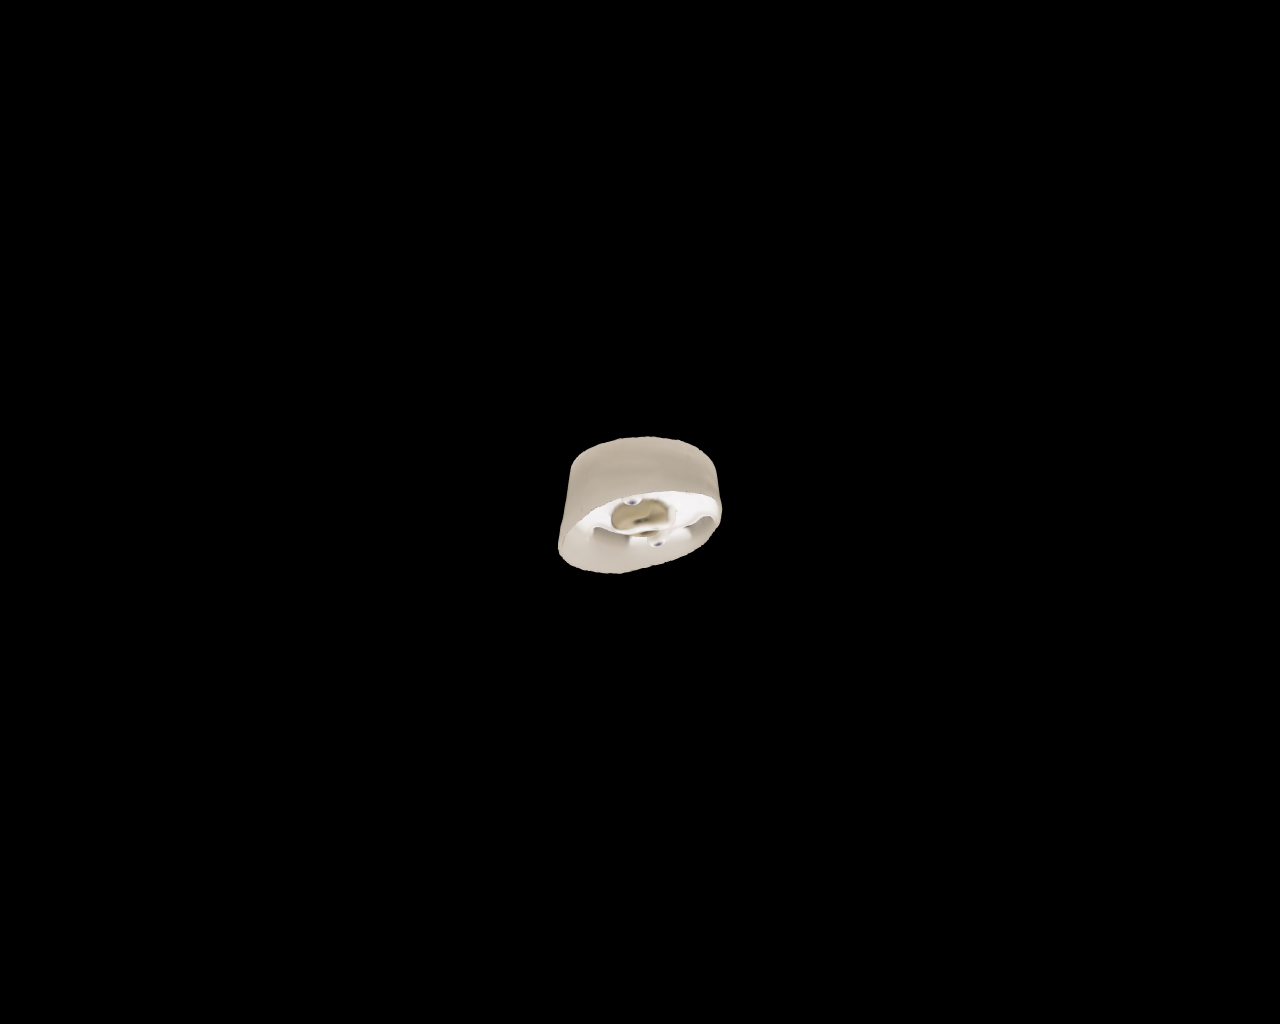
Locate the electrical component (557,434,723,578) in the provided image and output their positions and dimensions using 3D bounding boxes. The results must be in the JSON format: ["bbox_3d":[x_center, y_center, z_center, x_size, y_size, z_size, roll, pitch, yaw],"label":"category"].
[{"bbox_3d":[0.001,-0.003,0.650,0.099,0.064,0.099,0,-26,0],"label":"electrical component"}]
